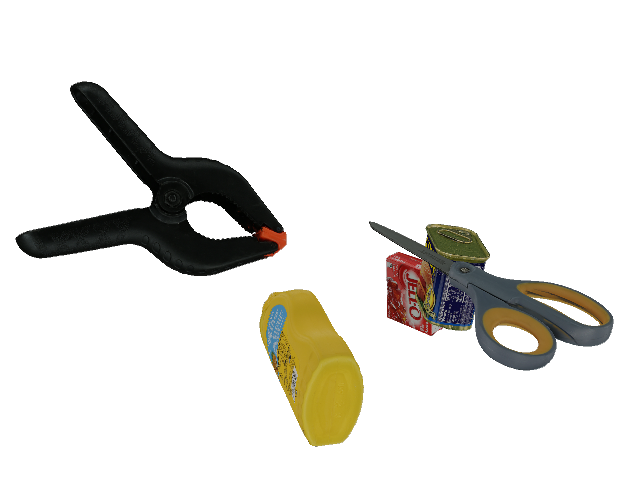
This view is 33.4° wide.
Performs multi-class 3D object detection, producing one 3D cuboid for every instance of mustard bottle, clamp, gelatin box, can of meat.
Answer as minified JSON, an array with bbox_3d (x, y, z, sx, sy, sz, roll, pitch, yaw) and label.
[{"bbox_3d":[-0.017,0.101,1.006,0.058,0.096,0.192,-5,27,-17],"label":"mustard bottle"},{"bbox_3d":[-0.104,-0.034,0.701,0.171,0.120,0.039,12,-9,-18],"label":"clamp"},{"bbox_3d":[0.118,0.066,1.339,0.073,0.089,0.030,21,34,39],"label":"gelatin box"},{"bbox_3d":[0.137,0.038,1.136,0.057,0.084,0.102,7,18,-6],"label":"can of meat"}]

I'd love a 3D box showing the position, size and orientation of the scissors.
[{"bbox_3d":[0.094,0.035,0.718,0.202,0.016,0.096,19,37,30],"label":"scissors"}]
